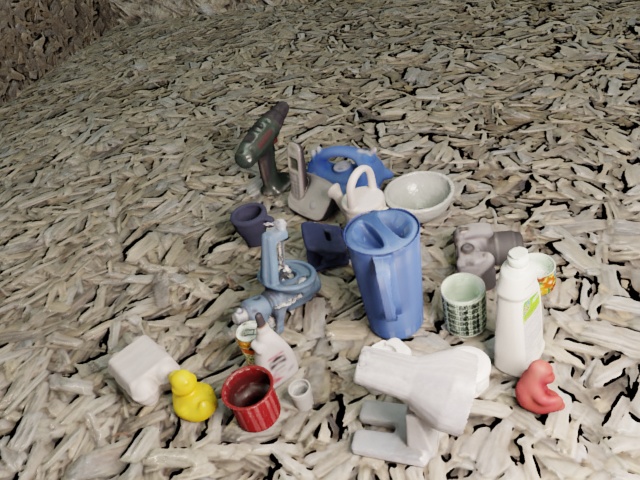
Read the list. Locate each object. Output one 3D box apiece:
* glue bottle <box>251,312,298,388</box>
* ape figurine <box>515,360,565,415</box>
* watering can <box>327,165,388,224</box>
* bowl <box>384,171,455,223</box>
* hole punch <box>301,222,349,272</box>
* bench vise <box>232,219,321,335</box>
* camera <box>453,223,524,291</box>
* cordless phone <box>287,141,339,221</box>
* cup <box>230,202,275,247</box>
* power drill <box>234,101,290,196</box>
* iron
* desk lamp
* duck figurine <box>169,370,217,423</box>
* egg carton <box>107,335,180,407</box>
[{"bbox_3d":[-0.091,0.193,1.029,0.078,0.173,0.037,-35,42,-24],"label":"glue bottle"},{"bbox_3d":[0.350,0.228,0.911,0.076,0.092,0.078,-4,39,13],"label":"ape figurine"},{"bbox_3d":[0.092,-0.081,1.298,0.172,0.194,0.101,3,41,22],"label":"watering can"},{"bbox_3d":[0.237,-0.091,1.362,0.167,0.075,0.167,-9,38,7],"label":"bowl"},{"bbox_3d":[0.012,0.005,1.301,0.101,0.091,0.108,-14,38,0],"label":"hole punch"},{"bbox_3d":[-0.086,0.080,1.131,0.121,0.220,0.208,8,43,27],"label":"bench vise"},{"bbox_3d":[0.343,0.022,1.165,0.136,0.101,0.143,-6,38,11],"label":"camera"},{"bbox_3d":[-0.028,-0.148,1.429,0.094,0.185,0.147,-38,44,-28],"label":"cordless phone"},{"bbox_3d":[-0.152,-0.029,1.393,0.117,0.095,0.092,10,44,28],"label":"cup"},{"bbox_3d":[-0.135,-0.237,1.556,0.075,0.209,0.230,12,45,30],"label":"power drill"},{"bbox_3d":[0.053,-0.189,1.491,0.257,0.142,0.119,10,44,28],"label":"iron"},{"bbox_3d":[0.136,0.245,0.859,0.202,0.214,0.118,2,40,20],"label":"desk lamp"},{"bbox_3d":[-0.239,0.276,1.044,0.104,0.086,0.078,25,52,40],"label":"duck figurine"},{"bbox_3d":[-0.343,0.253,1.119,0.149,0.069,0.107,25,52,40],"label":"egg carton"}]
